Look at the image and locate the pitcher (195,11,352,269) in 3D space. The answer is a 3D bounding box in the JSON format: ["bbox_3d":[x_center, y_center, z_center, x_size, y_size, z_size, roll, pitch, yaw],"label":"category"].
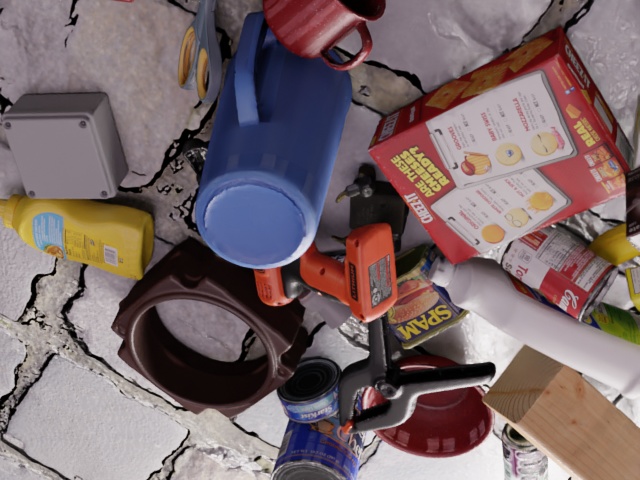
[{"bbox_3d":[-0.048,-0.094,1.006,0.149,0.242,0.145,30,125,-16],"label":"pitcher"}]

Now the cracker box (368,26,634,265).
[{"bbox_3d":[0.182,-0.088,1.059,0.214,0.072,0.164,-25,116,31],"label":"cracker box"}]

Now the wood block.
[{"bbox_3d":[0.299,0.221,1.224,0.206,0.091,0.090,40,86,-19],"label":"wood block"}]

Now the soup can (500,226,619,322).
[{"bbox_3d":[0.248,0.028,1.108,0.102,0.068,0.069,36,132,21],"label":"soup can"}]

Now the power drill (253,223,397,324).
[{"bbox_3d":[-0.008,0.001,1.142,0.188,0.057,0.184,17,126,41],"label":"power drill"}]

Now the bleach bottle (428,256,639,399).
[{"bbox_3d":[0.236,0.081,1.146,0.250,0.102,0.068,22,118,-7],"label":"bleach bottle"}]

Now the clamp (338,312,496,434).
[{"bbox_3d":[0.091,0.162,1.220,0.164,0.036,0.210,30,128,1],"label":"clamp"}]

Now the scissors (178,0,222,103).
[{"bbox_3d":[-0.104,-0.219,1.036,0.016,0.096,0.202,-4,138,-29],"label":"scissors"}]

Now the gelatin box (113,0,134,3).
[{"bbox_3d":[-0.225,-0.277,1.052,0.089,0.030,0.073,9,128,8],"label":"gelatin box"}]

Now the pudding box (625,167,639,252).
[{"bbox_3d":[0.326,-0.043,0.941,0.114,0.090,0.039,-31,118,36],"label":"pudding box"}]

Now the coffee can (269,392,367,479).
[{"bbox_3d":[0.003,0.258,1.325,0.103,0.140,0.103,7,128,9],"label":"coffee can"}]

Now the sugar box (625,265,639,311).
[{"bbox_3d":[0.415,0.040,1.092,0.176,0.048,0.093,-19,143,30],"label":"sugar box"}]

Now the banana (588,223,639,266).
[{"bbox_3d":[0.352,-0.001,1.103,0.198,0.037,0.069,-22,144,31],"label":"banana"}]

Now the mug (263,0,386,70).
[{"bbox_3d":[0.007,-0.213,0.994,0.082,0.093,0.117,-32,86,38],"label":"mug"}]

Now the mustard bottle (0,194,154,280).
[{"bbox_3d":[-0.293,-0.015,1.250,0.191,0.058,0.096,15,141,4],"label":"mustard bottle"}]

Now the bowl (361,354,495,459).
[{"bbox_3d":[0.133,0.191,1.293,0.162,0.055,0.162,8,128,10],"label":"bowl"}]

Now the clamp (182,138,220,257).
[{"bbox_3d":[-0.110,-0.067,1.095,0.039,0.171,0.120,-10,115,-1],"label":"clamp"}]

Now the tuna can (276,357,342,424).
[{"bbox_3d":[-0.009,0.183,1.307,0.086,0.086,0.034,-8,122,21],"label":"tuna can"}]

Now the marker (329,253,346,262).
[{"bbox_3d":[0.018,0.025,1.222,0.121,0.020,0.020,-6,125,19],"label":"marker"}]

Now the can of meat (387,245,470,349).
[{"bbox_3d":[0.108,0.062,1.203,0.102,0.057,0.084,-32,110,32],"label":"can of meat"}]
